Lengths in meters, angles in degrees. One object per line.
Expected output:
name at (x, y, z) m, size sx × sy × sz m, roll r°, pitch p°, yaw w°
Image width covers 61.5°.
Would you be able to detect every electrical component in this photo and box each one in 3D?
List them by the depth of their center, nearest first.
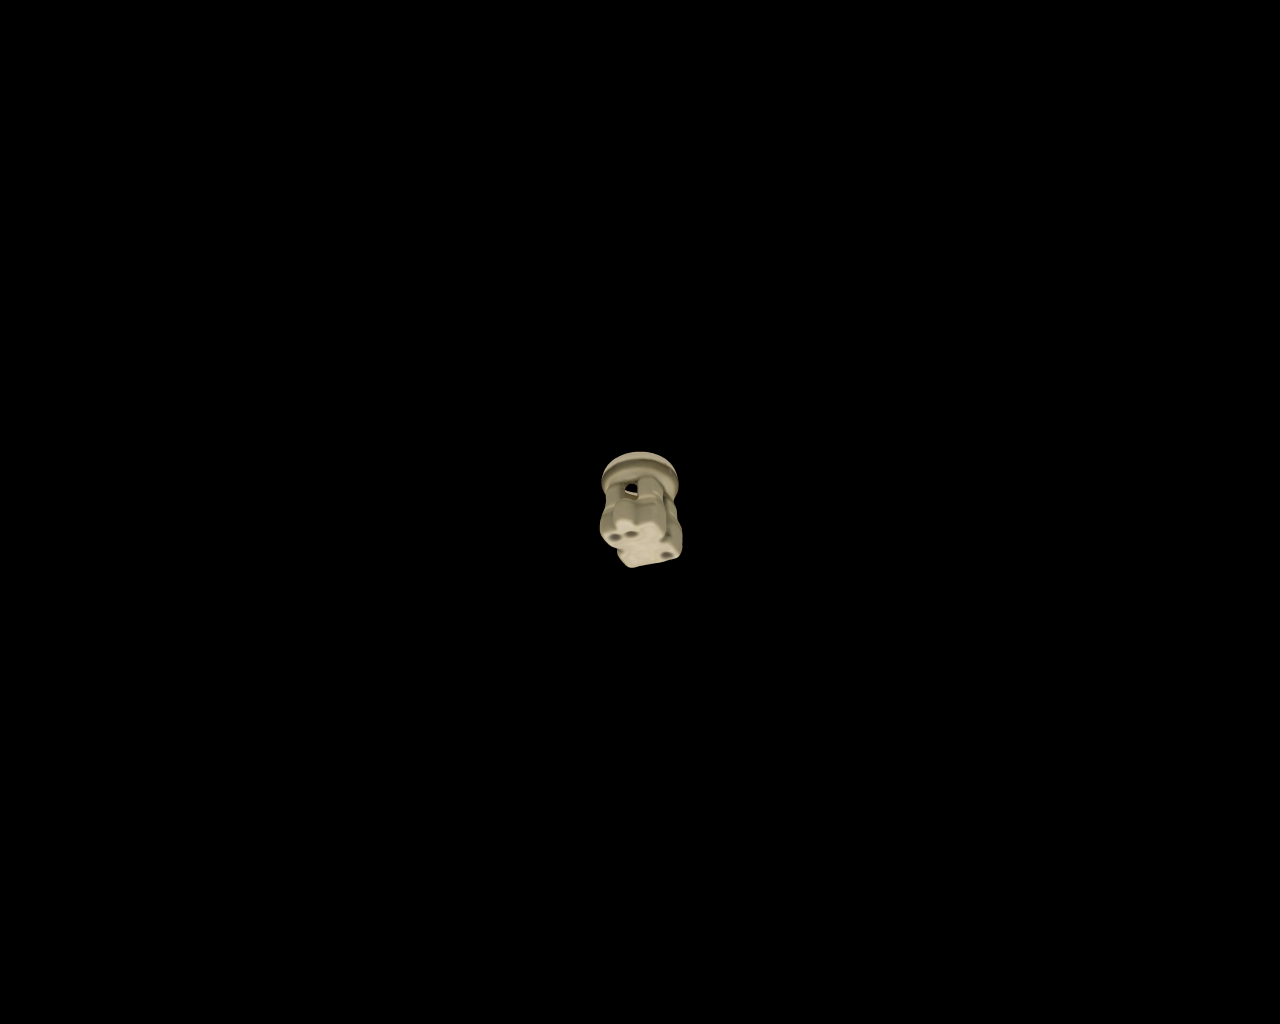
electrical component at (0.001, -0.003, 0.650) m, size 0.048 × 0.055 × 0.066 m, roll -13°, pitch -38°, yaw 18°
